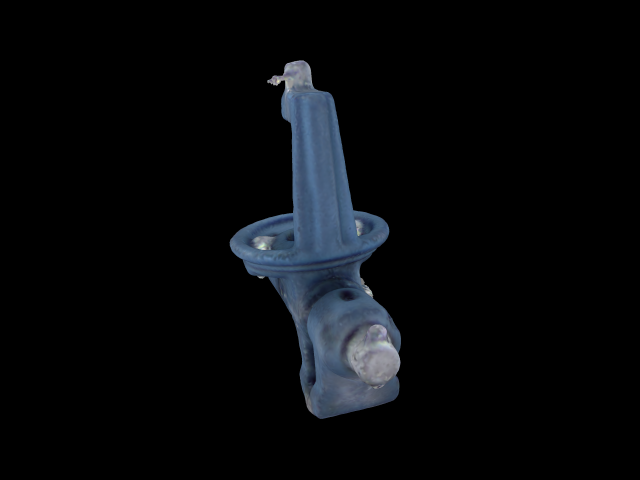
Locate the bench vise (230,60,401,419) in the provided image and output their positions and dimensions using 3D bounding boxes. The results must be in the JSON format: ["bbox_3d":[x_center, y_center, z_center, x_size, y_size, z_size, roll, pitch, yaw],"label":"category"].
[{"bbox_3d":[0.014,-0.002,0.406,0.122,0.220,0.206,-22,39,-29],"label":"bench vise"}]
